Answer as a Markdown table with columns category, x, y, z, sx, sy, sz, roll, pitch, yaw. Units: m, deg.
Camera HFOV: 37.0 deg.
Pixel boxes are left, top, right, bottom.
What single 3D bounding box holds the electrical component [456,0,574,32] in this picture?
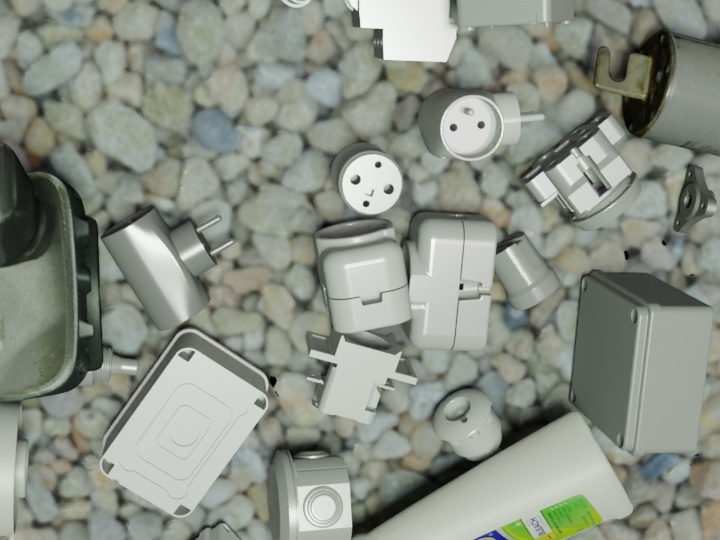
| category | x | y | z | sx | sy | sz | roll | pitch | yaw |
| --- | --- | --- | --- | --- | --- | --- | --- | --- | --- |
| electrical component | 0.106 | -0.193 | 0.717 | 0.062 | 0.096 | 0.061 | 2 | 104 | 22 |

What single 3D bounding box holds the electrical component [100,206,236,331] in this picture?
| category | x | y | z | sx | sy | sz | roll | pitch | yaw |
| --- | --- | --- | --- | --- | --- | --- | --- | --- | --- |
| electrical component | -0.126 | -0.010 | 0.749 | 0.079 | 0.044 | 0.077 | -29 | 105 | 0 |

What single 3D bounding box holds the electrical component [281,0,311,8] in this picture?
| category | x | y | z | sx | sy | sz | roll | pitch | yaw |
| --- | --- | --- | --- | --- | --- | --- | --- | --- | --- |
| electrical component | -0.058 | -0.234 | 0.700 | 0.113 | 0.057 | 0.078 | 38 | 95 | -14 |

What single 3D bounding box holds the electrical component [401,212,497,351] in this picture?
| category | x | y | z | sx | sy | sz | roll | pitch | yaw |
| --- | --- | --- | --- | --- | --- | --- | --- | --- | --- |
| electrical component | 0.060 | 0.008 | 0.774 | 0.059 | 0.053 | 0.095 | 2 | 102 | -8 |

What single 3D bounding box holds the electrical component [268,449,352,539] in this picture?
| category | x | y | z | sx | sy | sz | roll | pitch | yaw |
| --- | --- | --- | --- | --- | --- | --- | --- | --- | --- |
| electrical component | -0.038 | 0.171 | 0.786 | 0.051 | 0.080 | 0.080 | -2 | 103 | -13 |

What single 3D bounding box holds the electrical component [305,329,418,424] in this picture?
| category | x | y | z | sx | sy | sz | roll | pitch | yaw |
| --- | --- | --- | --- | --- | --- | --- | --- | --- | --- |
| electrical component | -0.004 | 0.076 | 0.788 | 0.081 | 0.042 | 0.063 | 16 | 104 | -10 |

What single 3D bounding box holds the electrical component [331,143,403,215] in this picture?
| category | x | y | z | sx | sy | sz | roll | pitch | yaw |
| --- | --- | --- | --- | --- | --- | --- | --- | --- | --- |
| electrical component | 0.005 | -0.064 | 0.749 | 0.045 | 0.055 | 0.045 | -2 | 103 | -7 |

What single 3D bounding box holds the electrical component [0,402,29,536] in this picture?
| category | x | y | z | sx | sy | sz | roll | pitch | yaw |
| --- | --- | --- | --- | --- | --- | --- | --- | --- | --- |
| electrical component | -0.262 | 0.136 | 0.740 | 0.064 | 0.099 | 0.099 | 2 | 103 | -15 |

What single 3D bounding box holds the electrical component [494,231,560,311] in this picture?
| category | x | y | z | sx | sy | sz | roll | pitch | yaw |
| --- | --- | --- | --- | --- | --- | --- | --- | --- | --- |
| electrical component | 0.118 | 0.000 | 0.788 | 0.040 | 0.040 | 0.046 | -34 | 99 | 1 |

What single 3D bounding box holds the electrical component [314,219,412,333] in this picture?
| category | x | y | z | sx | sy | sz | roll | pitch | yaw |
| --- | --- | --- | --- | --- | --- | --- | --- | --- | --- |
| electrical component | 0.000 | 0.000 | 0.742 | 0.054 | 0.095 | 0.059 | -11 | 104 | -5 |

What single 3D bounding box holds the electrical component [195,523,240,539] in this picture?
| category | x | y | z | sx | sy | sz | roll | pitch | yaw |
| --- | --- | --- | --- | --- | --- | --- | --- | --- | --- |
| electrical component | -0.101 | 0.245 | 0.777 | 0.057 | 0.113 | 0.078 | -38 | 105 | 5 |

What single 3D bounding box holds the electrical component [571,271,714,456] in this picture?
| category | x | y | z | sx | sy | sz | roll | pitch | yaw |
| --- | --- | --- | --- | --- | --- | --- | --- | --- | --- |
| electrical component | 0.201 | 0.064 | 0.778 | 0.056 | 0.108 | 0.108 | 1 | 103 | -11 |

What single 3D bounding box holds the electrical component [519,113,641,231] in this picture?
| category | x | y | z | sx | sy | sz | roll | pitch | yaw |
| --- | --- | --- | --- | --- | --- | --- | --- | --- | --- |
| electrical component | 0.163 | -0.065 | 0.769 | 0.078 | 0.058 | 0.057 | -39 | 102 | 3 |

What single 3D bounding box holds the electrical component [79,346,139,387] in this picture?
| category | x | y | z | sx | sy | sz | roll | pitch | yaw |
| --- | --- | --- | --- | --- | --- | --- | --- | --- | --- |
| electrical component | -0.189 | 0.066 | 0.764 | 0.061 | 0.035 | 0.035 | 7 | 102 | -11 |

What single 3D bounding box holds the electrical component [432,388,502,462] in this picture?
| category | x | y | z | sx | sy | sz | roll | pitch | yaw |
| --- | --- | --- | --- | --- | --- | --- | --- | --- | --- |
| electrical component | 0.087 | 0.123 | 0.811 | 0.048 | 0.048 | 0.062 | -36 | 123 | 1 |

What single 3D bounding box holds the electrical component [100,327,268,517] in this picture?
| category | x | y | z | sx | sy | sz | roll | pitch | yaw |
| --- | --- | --- | --- | --- | --- | --- | --- | --- | --- |
| electrical component | -0.125 | 0.107 | 0.770 | 0.078 | 0.057 | 0.113 | 35 | 96 | -14 |

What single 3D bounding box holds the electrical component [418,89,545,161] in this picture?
| category | x | y | z | sx | sy | sz | roll | pitch | yaw |
| --- | --- | --- | --- | --- | --- | --- | --- | --- | --- |
| electrical component | 0.086 | -0.103 | 0.740 | 0.079 | 0.077 | 0.043 | -6 | 103 | -7 |
